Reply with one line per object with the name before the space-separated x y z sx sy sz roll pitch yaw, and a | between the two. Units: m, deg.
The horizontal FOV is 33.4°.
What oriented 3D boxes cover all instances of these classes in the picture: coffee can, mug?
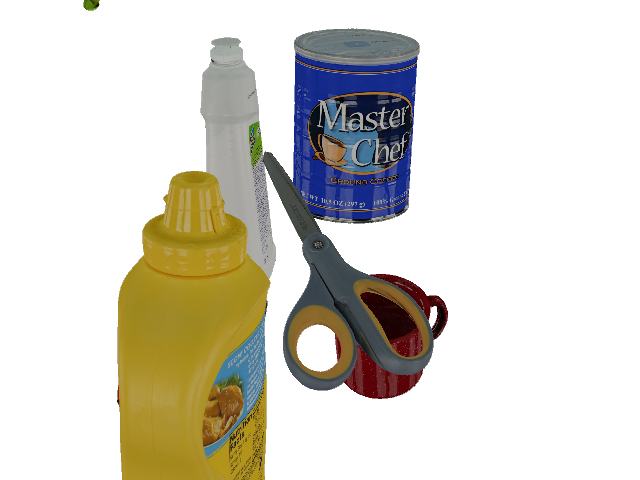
coffee can | 0.028 -0.098 0.897 0.103 0.140 0.103 1 23 -1
mug | 0.066 0.087 0.991 0.117 0.081 0.093 -21 43 -19

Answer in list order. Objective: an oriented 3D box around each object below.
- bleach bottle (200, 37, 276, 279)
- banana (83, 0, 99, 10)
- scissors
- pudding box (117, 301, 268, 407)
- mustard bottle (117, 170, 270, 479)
bleach bottle | -0.085 -0.079 1.068 0.068 0.251 0.102 0 27 4
banana | -0.234 -0.217 0.772 0.198 0.069 0.037 15 -37 17
scissors | -0.013 0.020 0.664 0.096 0.016 0.202 -30 54 -23
pudding box | -0.101 0.087 0.835 0.113 0.090 0.039 -15 39 -34
mustard bottle | -0.052 0.064 0.446 0.058 0.192 0.096 9 24 14
